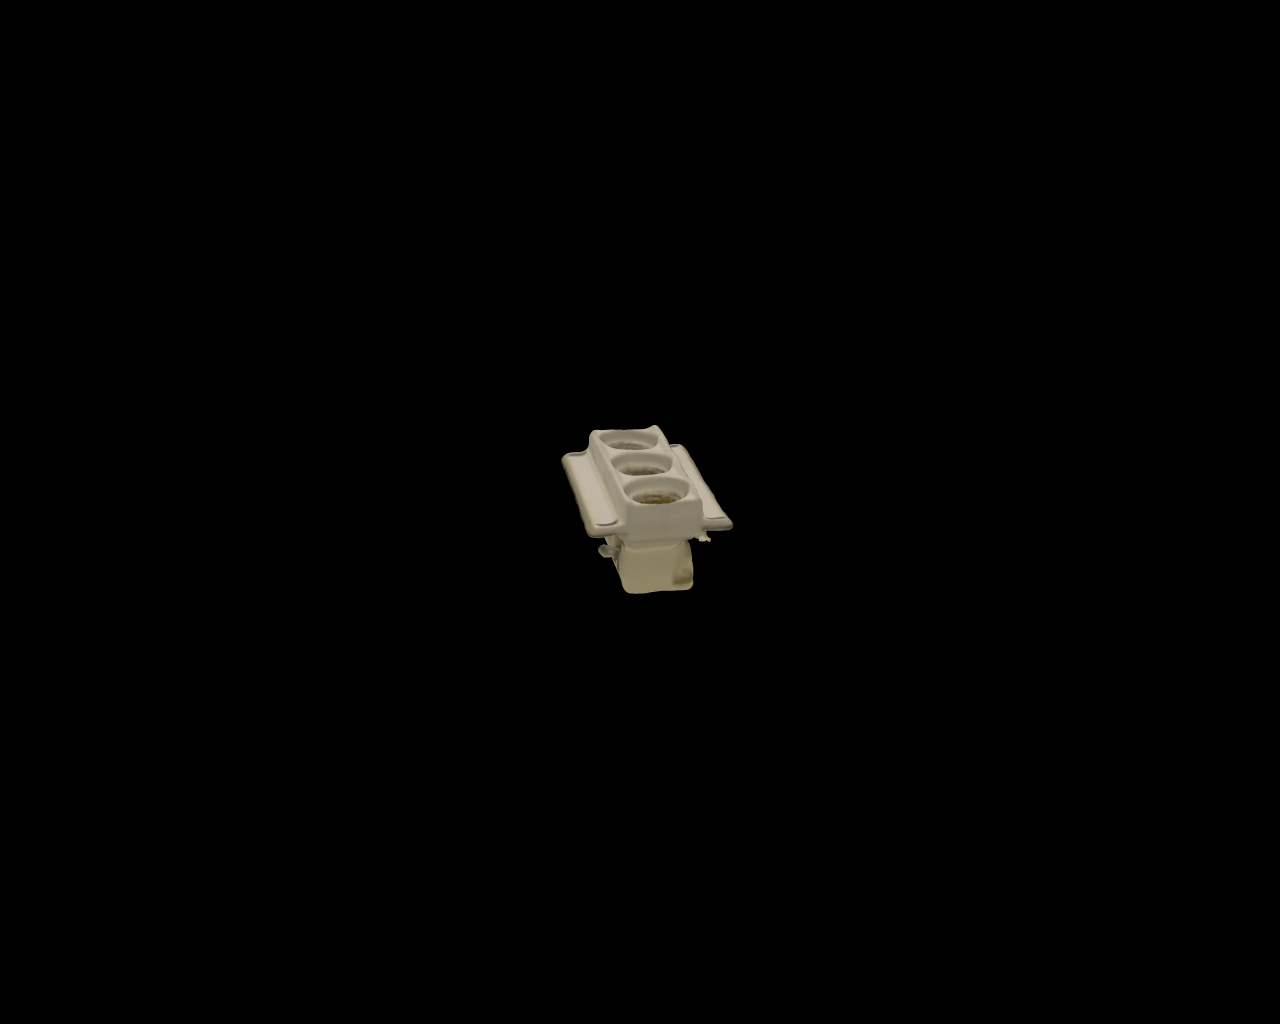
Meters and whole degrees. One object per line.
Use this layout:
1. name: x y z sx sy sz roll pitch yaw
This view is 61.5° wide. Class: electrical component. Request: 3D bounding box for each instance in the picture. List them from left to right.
1. electrical component: 0.001 -0.003 0.650 0.079 0.063 0.121 -5 25 -10
